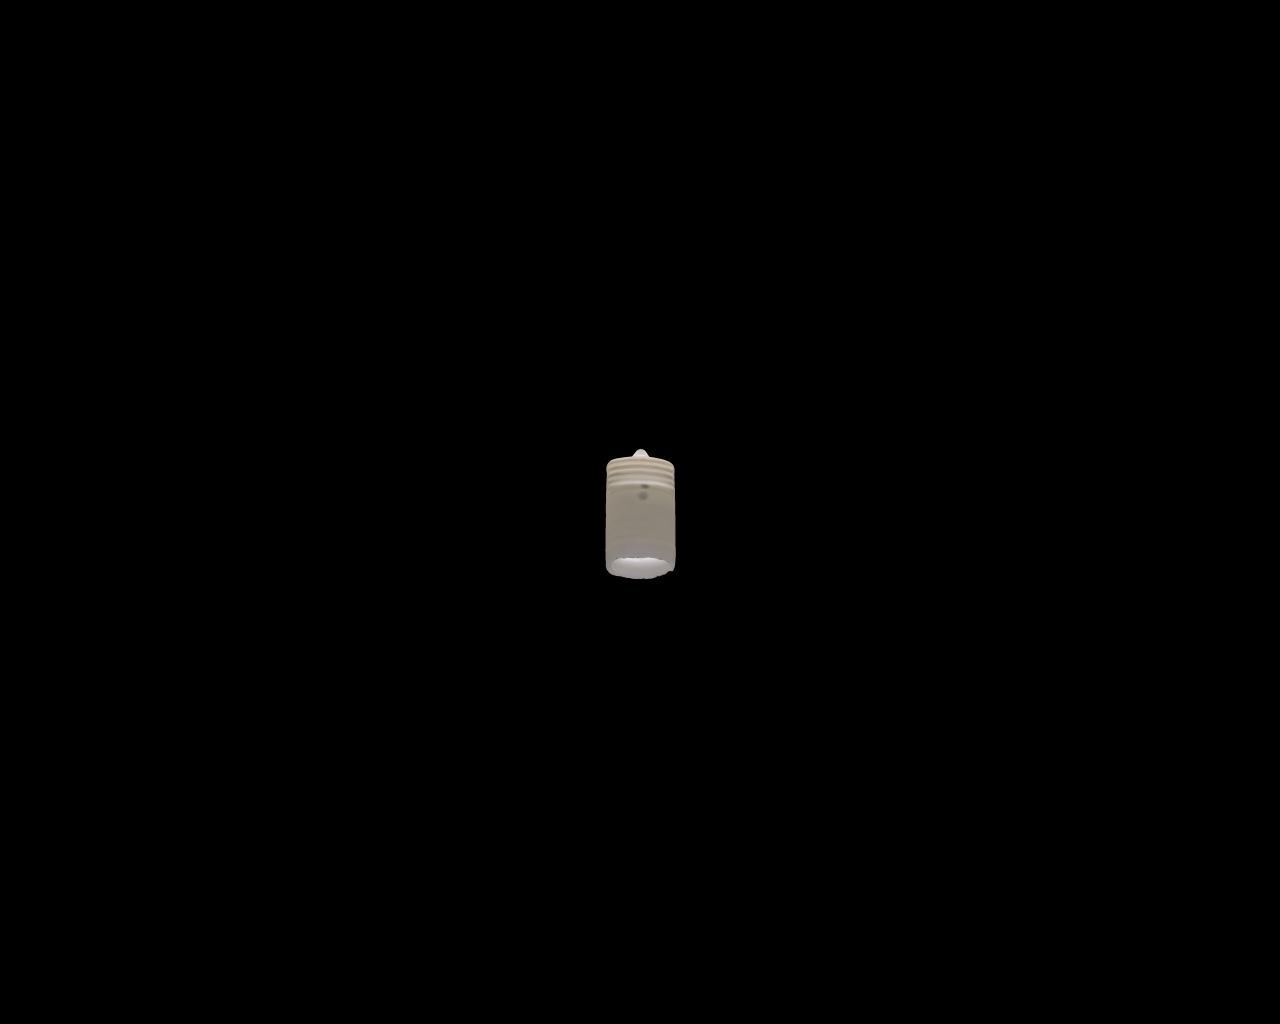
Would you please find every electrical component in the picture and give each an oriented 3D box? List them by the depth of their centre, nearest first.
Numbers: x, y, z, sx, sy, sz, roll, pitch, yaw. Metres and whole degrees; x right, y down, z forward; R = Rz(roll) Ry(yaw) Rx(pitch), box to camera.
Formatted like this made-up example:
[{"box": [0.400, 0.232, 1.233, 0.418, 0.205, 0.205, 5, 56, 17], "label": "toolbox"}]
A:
[{"box": [0.001, -0.003, 0.650, 0.043, 0.081, 0.043, 0, -22, 0], "label": "electrical component"}]
